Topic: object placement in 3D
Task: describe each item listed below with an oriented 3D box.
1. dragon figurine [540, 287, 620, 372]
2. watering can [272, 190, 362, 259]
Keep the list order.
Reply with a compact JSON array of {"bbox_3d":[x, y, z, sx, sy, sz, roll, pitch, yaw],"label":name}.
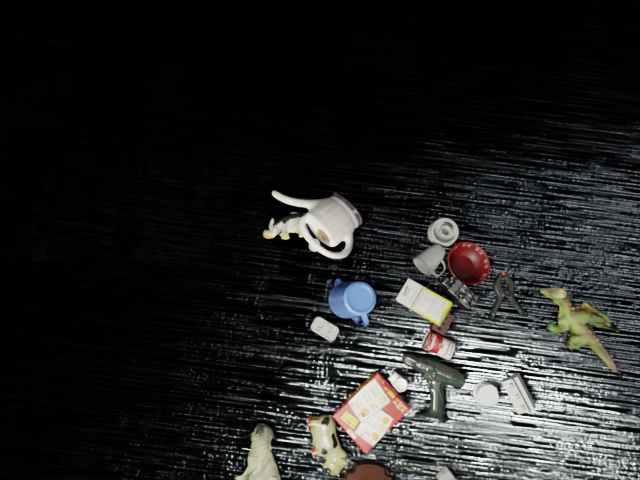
[{"bbox_3d":[0.916,0.300,1.759,0.412,0.240,0.123,41,78,8],"label":"dragon figurine"},{"bbox_3d":[0.006,-0.093,1.853,0.227,0.102,0.349,-38,82,-29],"label":"watering can"}]
